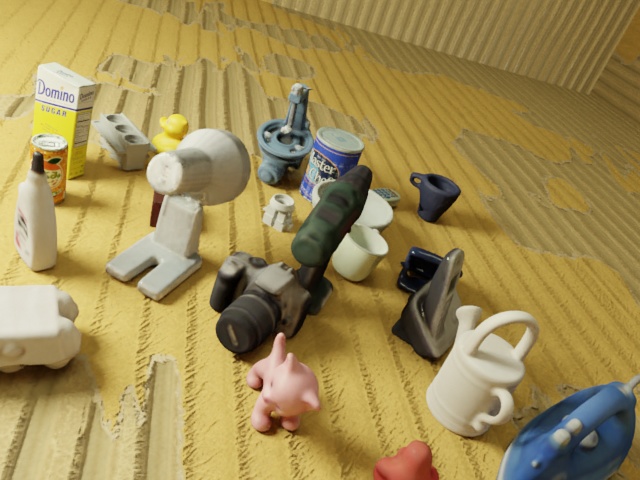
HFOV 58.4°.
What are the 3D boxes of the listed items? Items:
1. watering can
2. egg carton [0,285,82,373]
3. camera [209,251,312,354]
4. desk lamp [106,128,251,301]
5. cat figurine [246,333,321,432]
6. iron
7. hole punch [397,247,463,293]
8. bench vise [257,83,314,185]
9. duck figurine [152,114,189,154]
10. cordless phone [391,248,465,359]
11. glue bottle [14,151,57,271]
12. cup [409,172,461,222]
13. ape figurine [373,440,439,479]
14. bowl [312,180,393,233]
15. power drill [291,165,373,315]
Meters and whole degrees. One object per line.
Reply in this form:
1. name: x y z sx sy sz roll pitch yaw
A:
1. watering can: 0.225 0.165 0.791 0.101 0.194 0.172 -4 39 -34
2. egg carton: -0.360 0.106 0.667 0.151 0.069 0.107 0 37 -29
3. camera: -0.098 0.087 0.815 0.143 0.101 0.137 29 33 13
4. desk lamp: -0.204 -0.052 0.859 0.118 0.213 0.203 26 32 9
5. cat figurine: -0.042 0.172 0.702 0.067 0.118 0.127 7 34 -21
6. iron: 0.342 0.260 0.764 0.259 0.141 0.118 -11 43 -40
7. hole punch: 0.205 0.050 1.053 0.108 0.091 0.101 25 32 8
8. bench vise: -0.067 -0.248 1.227 0.121 0.220 0.207 14 32 -10
9. duck figurine: -0.291 -0.213 1.174 0.104 0.086 0.078 29 33 14
10. cordless phone: 0.202 0.084 0.910 0.094 0.185 0.148 32 33 18
11. glue bottle: -0.388 -0.045 0.781 0.078 0.173 0.037 39 36 28
12. cup: 0.245 -0.095 1.291 0.117 0.095 0.092 26 32 9
13. ape figurine: 0.105 0.269 0.663 0.077 0.092 0.076 23 32 5
14. bowl: 0.056 -0.046 1.129 0.167 0.075 0.167 15 32 -9
15. power drill: 0.008 0.003 0.900 0.075 0.208 0.230 25 32 8
